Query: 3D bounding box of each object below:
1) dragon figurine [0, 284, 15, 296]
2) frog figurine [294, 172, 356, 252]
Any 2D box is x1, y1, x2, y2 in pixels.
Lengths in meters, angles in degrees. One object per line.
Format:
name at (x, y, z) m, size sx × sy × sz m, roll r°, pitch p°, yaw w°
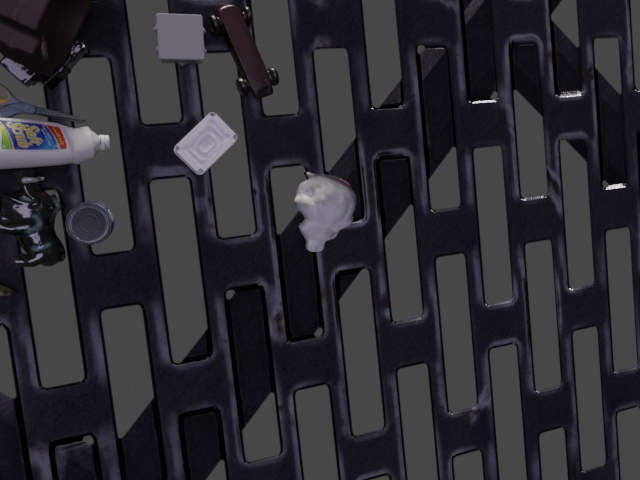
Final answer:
dragon figurine at (-0.753, 0.085, 0.828) m, size 0.410 × 0.242 × 0.122 m, roll 0°, pitch 90°, yaw -14°
frog figurine at (0.003, -0.055, 1.093) m, size 0.136 × 0.122 × 0.161 m, roll 28°, pitch 74°, yaw -35°
